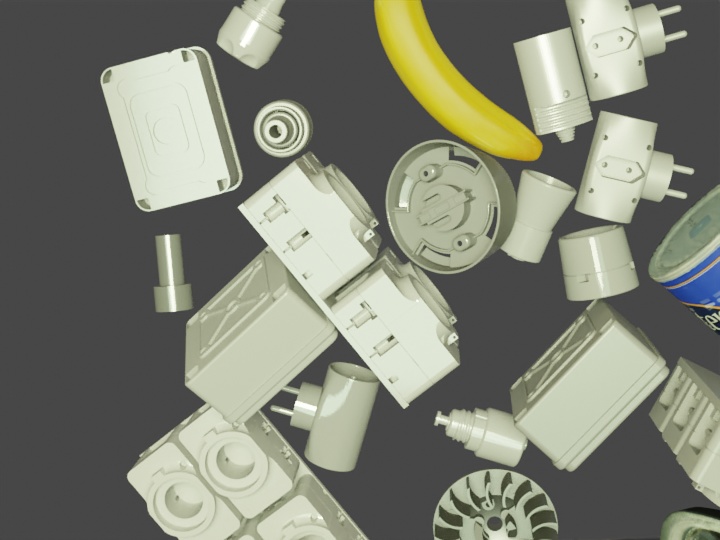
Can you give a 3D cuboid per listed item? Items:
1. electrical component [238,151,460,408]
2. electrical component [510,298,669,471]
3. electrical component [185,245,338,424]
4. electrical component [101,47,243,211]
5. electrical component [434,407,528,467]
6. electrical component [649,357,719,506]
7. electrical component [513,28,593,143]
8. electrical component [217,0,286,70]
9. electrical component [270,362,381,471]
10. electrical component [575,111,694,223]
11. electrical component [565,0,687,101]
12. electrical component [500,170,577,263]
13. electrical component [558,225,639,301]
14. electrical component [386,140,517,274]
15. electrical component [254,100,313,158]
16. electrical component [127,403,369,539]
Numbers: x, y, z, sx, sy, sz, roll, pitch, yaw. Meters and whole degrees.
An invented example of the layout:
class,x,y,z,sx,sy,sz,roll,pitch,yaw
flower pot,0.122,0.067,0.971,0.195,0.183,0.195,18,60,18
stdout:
class,x,y,z,sx,sy,sz,roll,pitch,yaw
electrical component,0.000,0.000,0.808,0.060,0.105,0.186,-38,96,10
electrical component,0.169,0.083,0.810,0.056,0.108,0.108,42,100,-1
electrical component,-0.078,0.045,0.816,0.109,0.108,0.056,-43,112,10
electrical component,-0.142,-0.108,0.822,0.078,0.057,0.113,-13,99,6
electrical component,0.098,0.129,0.858,0.078,0.040,0.040,16,101,1
electrical component,0.276,0.128,0.788,0.089,0.150,0.061,26,101,-1
electrical component,0.146,-0.135,0.803,0.043,0.043,0.081,-15,99,7
electrical component,-0.077,-0.186,0.811,0.043,0.043,0.062,33,100,-2
electrical component,-0.031,0.112,0.862,0.079,0.044,0.077,16,101,1
electrical component,0.210,-0.074,0.810,0.079,0.043,0.077,13,101,2
electrical component,0.200,-0.172,0.793,0.079,0.043,0.077,-15,99,7
electrical component,0.133,-0.039,0.824,0.044,0.044,0.065,21,106,0
electrical component,0.181,-0.006,0.820,0.055,0.055,0.047,-13,96,6
electrical component,0.068,-0.047,0.805,0.099,0.064,0.099,3,97,26
electrical component,-0.059,-0.106,0.814,0.043,0.062,0.043,1,101,4
electrical component,-0.087,0.200,0.874,0.105,0.060,0.186,-38,96,10
